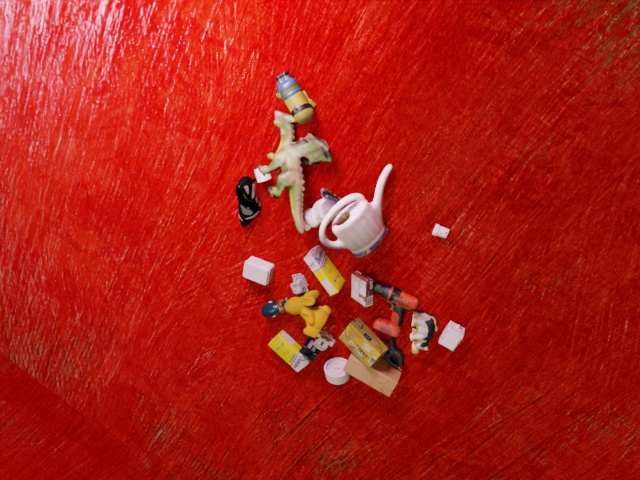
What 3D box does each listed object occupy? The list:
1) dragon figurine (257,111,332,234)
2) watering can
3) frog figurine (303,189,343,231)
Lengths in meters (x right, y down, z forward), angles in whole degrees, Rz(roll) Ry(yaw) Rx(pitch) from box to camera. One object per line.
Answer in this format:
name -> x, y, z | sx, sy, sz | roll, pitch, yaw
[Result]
dragon figurine -> -0.068, -0.251, 1.756 | 0.240, 0.412, 0.123 | -31, -7, 24
watering can -> 0.158, -0.081, 1.751 | 0.221, 0.347, 0.106 | 49, 1, -33
frog figurine -> 0.005, -0.091, 1.808 | 0.122, 0.158, 0.139 | 23, 14, -21
